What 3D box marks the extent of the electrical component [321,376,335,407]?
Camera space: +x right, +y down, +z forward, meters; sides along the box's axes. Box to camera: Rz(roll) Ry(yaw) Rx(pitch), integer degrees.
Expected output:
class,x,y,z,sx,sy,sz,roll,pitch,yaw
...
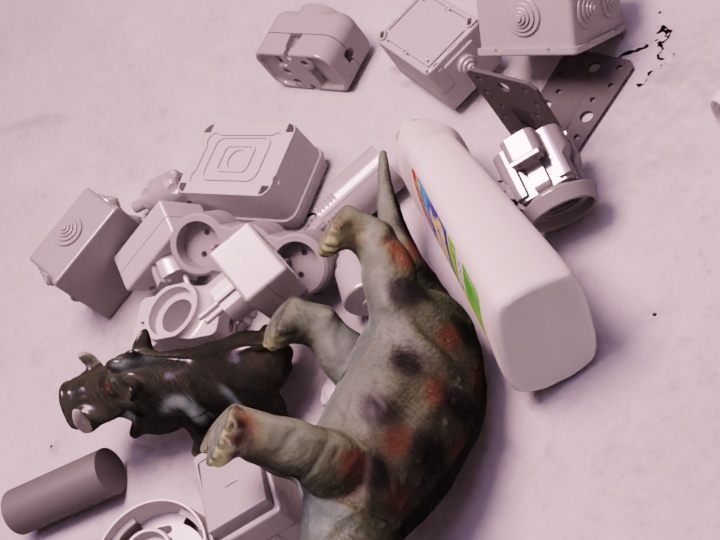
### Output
class,x,y,z,sx,sy,sz,roll,pitch,yaw
electrical component,-0.006,0.077,0.803,0.035,0.035,0.061,0,59,34

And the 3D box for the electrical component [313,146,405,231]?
class,x,y,z,sx,sy,sz,roll,pitch,yaw
electrical component,-0.006,-0.060,0.888,0.081,0.043,0.043,-42,46,5

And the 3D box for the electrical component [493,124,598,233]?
class,x,y,z,sx,sy,sz,roll,pitch,yaw
electrical component,0.136,-0.064,0.776,0.058,0.078,0.057,-31,68,22

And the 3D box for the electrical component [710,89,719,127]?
class,x,y,z,sx,sy,sz,roll,pitch,yaw
electrical component,0.274,-0.109,0.719,0.057,0.058,0.078,-35,47,7

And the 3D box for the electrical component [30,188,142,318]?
class,x,y,z,sx,sy,sz,roll,pitch,yaw
electrical component,-0.240,-0.016,0.983,0.048,0.099,0.099,34,83,30

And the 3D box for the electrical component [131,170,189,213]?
class,x,y,z,sx,sy,sz,roll,pitch,yaw
electrical component,-0.192,-0.071,1.030,0.061,0.035,0.035,-22,51,25

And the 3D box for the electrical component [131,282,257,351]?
class,x,y,z,sx,sy,sz,roll,pitch,yaw
electrical component,-0.142,0.047,0.902,0.089,0.056,0.050,-12,55,28

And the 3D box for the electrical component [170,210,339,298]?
class,x,y,z,sx,sy,sz,roll,pitch,yaw
electrical component,-0.080,-0.016,0.894,0.138,0.074,0.052,12,100,16

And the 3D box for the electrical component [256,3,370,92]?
class,x,y,z,sx,sy,sz,roll,pitch,yaw
electrical component,-0.042,-0.208,1.005,0.095,0.054,0.059,13,69,39

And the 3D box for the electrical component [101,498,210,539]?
class,x,y,z,sx,sy,sz,roll,pitch,yaw
electrical component,-0.147,0.222,0.800,0.099,0.064,0.099,-9,54,13

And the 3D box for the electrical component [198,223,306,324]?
class,x,y,z,sx,sy,sz,roll,pitch,yaw
electrical component,-0.089,0.014,0.804,0.076,0.083,0.047,-40,77,-2

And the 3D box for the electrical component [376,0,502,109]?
class,x,y,z,sx,sy,sz,roll,pitch,yaw
electrical component,0.072,-0.181,0.903,0.061,0.061,0.096,-46,46,0

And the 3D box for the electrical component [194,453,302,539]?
class,x,y,z,sx,sy,sz,roll,pitch,yaw
electrical component,-0.079,0.157,0.782,0.062,0.061,0.096,-33,48,13

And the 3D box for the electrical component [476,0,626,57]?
class,x,y,z,sx,sy,sz,roll,pitch,yaw
electrical component,0.149,-0.201,0.842,0.100,0.048,0.100,8,27,38

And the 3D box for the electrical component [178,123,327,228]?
class,x,y,z,sx,sy,sz,roll,pitch,yaw
electrical component,-0.094,-0.084,0.955,0.113,0.057,0.078,5,64,37

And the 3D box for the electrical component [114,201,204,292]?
class,x,y,z,sx,sy,sz,roll,pitch,yaw
electrical component,-0.165,-0.005,0.943,0.083,0.047,0.075,-45,59,32

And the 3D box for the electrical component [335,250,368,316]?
class,x,y,z,sx,sy,sz,roll,pitch,yaw
electrical component,0.000,0.000,0.846,0.040,0.040,0.078,-29,49,15
